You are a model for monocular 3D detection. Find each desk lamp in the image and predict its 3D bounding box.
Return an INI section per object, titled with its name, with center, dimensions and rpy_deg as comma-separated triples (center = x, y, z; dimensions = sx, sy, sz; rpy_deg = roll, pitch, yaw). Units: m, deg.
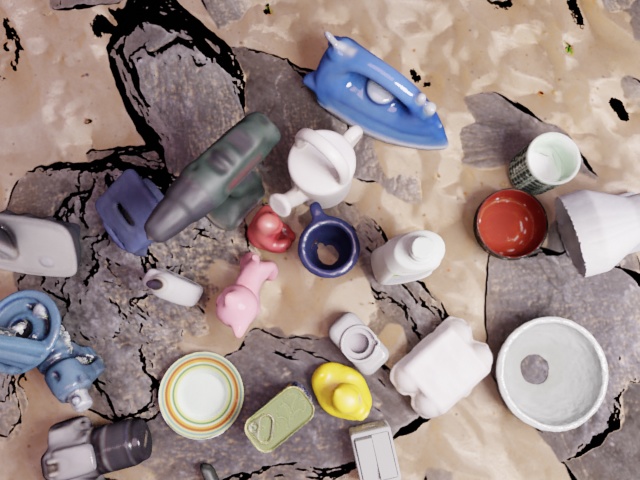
[desk lamp]
center = 0.425, -0.023, 0.832
dimensions = 0.203, 0.213, 0.118
rpy_deg = -16, 84, -2

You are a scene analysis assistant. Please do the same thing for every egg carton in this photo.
[egg carton]
center = 0.187, 0.196, 0.876
dimensions = 0.150, 0.069, 0.107
rpy_deg = -42, 86, -5

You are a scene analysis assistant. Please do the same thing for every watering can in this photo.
[watering can]
center = -0.001, -0.104, 0.845
dimensions = 0.101, 0.194, 0.173
rpy_deg = 22, 84, 2

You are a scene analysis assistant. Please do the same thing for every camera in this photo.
[camera]
center = -0.320, 0.327, 0.838
dimensions = 0.137, 0.101, 0.143
rpy_deg = -14, 84, -2

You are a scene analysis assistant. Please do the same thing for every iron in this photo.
[iron]
center = 0.103, -0.231, 0.887
dimensions = 0.258, 0.141, 0.119
rpy_deg = 32, 84, 3

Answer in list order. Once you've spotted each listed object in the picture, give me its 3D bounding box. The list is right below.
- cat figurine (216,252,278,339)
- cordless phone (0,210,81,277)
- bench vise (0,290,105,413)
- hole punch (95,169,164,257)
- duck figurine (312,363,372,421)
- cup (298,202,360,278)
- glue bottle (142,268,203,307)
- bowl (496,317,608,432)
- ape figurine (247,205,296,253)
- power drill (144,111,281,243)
[cat figurine]
center = -0.115, 0.079, 0.861
dimensions = 0.067, 0.117, 0.128
rpy_deg = 21, 84, 2
[cordless phone]
center = -0.443, 0.000, 0.831
dimensions = 0.147, 0.185, 0.094
rpy_deg = 4, 83, 0
[bench vise]
center = -0.395, 0.147, 0.798
dimensions = 0.207, 0.219, 0.121
rpy_deg = 31, 84, 3
[hole punch]
center = -0.287, -0.039, 0.885
dimensions = 0.101, 0.091, 0.108
rpy_deg = -38, 85, -4
[duck figurine]
center = 0.034, 0.232, 0.861
dimensions = 0.104, 0.086, 0.077
rpy_deg = 41, 85, 4
[cup]
center = 0.008, 0.003, 0.882
dimensions = 0.091, 0.095, 0.118
rpy_deg = -19, 84, -3
[glue bottle]
center = -0.223, 0.066, 0.833
dimensions = 0.078, 0.173, 0.037
rpy_deg = 27, 84, 3
[bowl]
center = 0.342, 0.200, 0.875
dimensions = 0.167, 0.074, 0.167
rpy_deg = 0, 83, -1
[ape figurine]
center = -0.078, -0.018, 0.885
dimensions = 0.076, 0.092, 0.078
rpy_deg = -7, 84, -1
[power drill]
center = -0.145, -0.075, 0.832
dimensions = 0.075, 0.208, 0.230
rpy_deg = 39, 85, 4
